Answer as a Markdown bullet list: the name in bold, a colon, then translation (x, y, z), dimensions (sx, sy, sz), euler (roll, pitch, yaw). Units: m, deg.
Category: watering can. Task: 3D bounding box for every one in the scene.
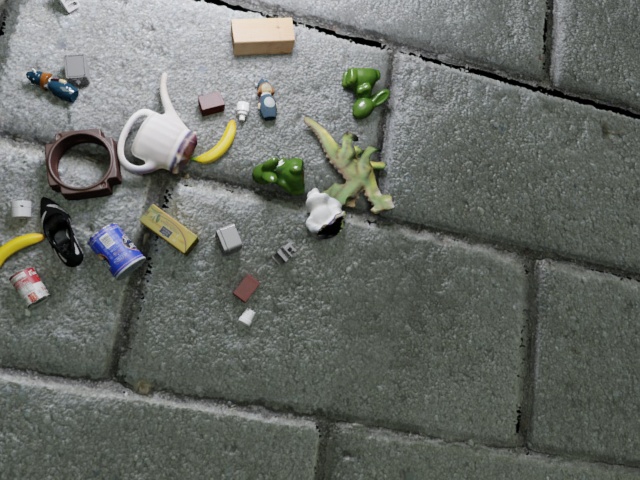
- **watering can**: translation (-0.491, -0.353, 1.633), dimensions (0.224, 0.103, 0.352), euler (25, 75, -6)

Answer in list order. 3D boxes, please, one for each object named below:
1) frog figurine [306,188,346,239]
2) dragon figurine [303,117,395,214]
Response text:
- **frog figurine**: translation (0.005, -0.085, 1.685), dimensions (0.137, 0.121, 0.162), euler (-47, 52, 8)
- **dragon figurine**: translation (0.077, -0.223, 1.725), dimensions (0.411, 0.121, 0.244), euler (28, 83, 5)
